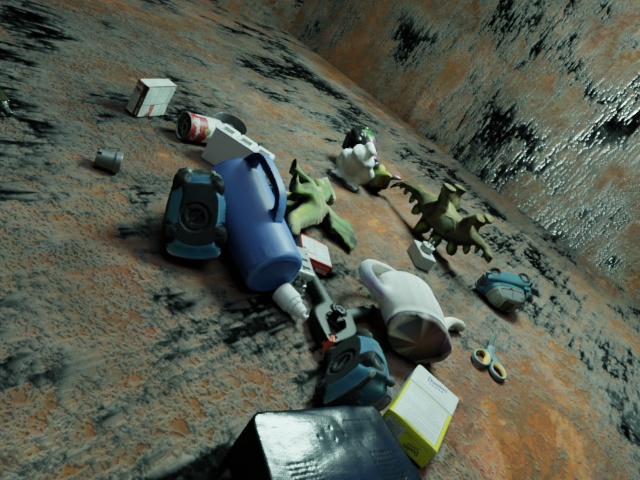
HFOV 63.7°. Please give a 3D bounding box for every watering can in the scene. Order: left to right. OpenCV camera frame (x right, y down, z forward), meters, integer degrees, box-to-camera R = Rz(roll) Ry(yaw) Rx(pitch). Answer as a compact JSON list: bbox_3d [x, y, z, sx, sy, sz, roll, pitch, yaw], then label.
[{"bbox_3d":[0.218,0.163,1.077,0.344,0.103,0.229,34,23,-22],"label":"watering can"}]

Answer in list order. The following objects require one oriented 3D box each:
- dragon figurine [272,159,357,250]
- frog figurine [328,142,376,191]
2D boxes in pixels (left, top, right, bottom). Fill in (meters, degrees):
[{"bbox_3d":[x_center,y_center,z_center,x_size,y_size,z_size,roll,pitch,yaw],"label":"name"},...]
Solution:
[{"bbox_3d":[0.004,-0.062,1.237,0.241,0.120,0.419,32,24,-22],"label":"dragon figurine"},{"bbox_3d":[0.122,-0.249,1.639,0.122,0.157,0.139,5,36,-51],"label":"frog figurine"}]
